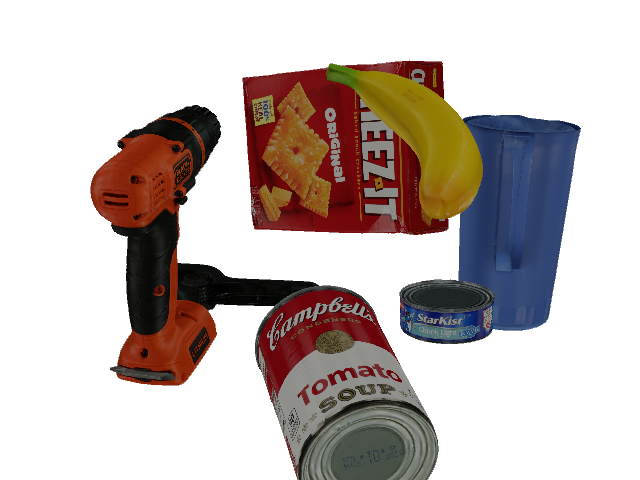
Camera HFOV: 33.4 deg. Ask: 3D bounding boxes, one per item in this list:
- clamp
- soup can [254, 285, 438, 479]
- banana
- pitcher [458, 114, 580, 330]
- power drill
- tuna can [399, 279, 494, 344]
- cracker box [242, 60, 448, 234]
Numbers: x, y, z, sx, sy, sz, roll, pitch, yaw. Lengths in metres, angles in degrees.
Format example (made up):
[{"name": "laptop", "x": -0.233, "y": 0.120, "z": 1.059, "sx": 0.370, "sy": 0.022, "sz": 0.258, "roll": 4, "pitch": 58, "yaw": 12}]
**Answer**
[{"name": "clamp", "x": -0.126, "y": 0.056, "z": 1.071, "sx": 0.210, "sy": 0.036, "sz": 0.164, "roll": 12, "pitch": 20, "yaw": 38}, {"name": "soup can", "x": 0.010, "y": 0.077, "z": 0.523, "sx": 0.068, "sy": 0.068, "sz": 0.102, "roll": 0, "pitch": 28, "yaw": -16}, {"name": "banana", "x": 0.063, "y": -0.063, "z": 0.673, "sx": 0.069, "sy": 0.037, "sz": 0.198, "roll": -6, "pitch": 31, "yaw": -16}, {"name": "pitcher", "x": 0.220, "y": -0.021, "z": 1.235, "sx": 0.149, "sy": 0.243, "sz": 0.145, "roll": -6, "pitch": 17, "yaw": -32}, {"name": "power drill", "x": -0.116, "y": 0.001, "z": 0.813, "sx": 0.057, "sy": 0.188, "sz": 0.184, "roll": 4, "pitch": 23, "yaw": 14}, {"name": "tuna can", "x": 0.114, "y": 0.064, "z": 0.966, "sx": 0.086, "sy": 0.034, "sz": 0.086, "roll": -1, "pitch": 15, "yaw": 0}, {"name": "cracker box", "x": 0.020, "y": -0.090, "z": 1.069, "sx": 0.214, "sy": 0.164, "sz": 0.071, "roll": 2, "pitch": 8, "yaw": 42}]
